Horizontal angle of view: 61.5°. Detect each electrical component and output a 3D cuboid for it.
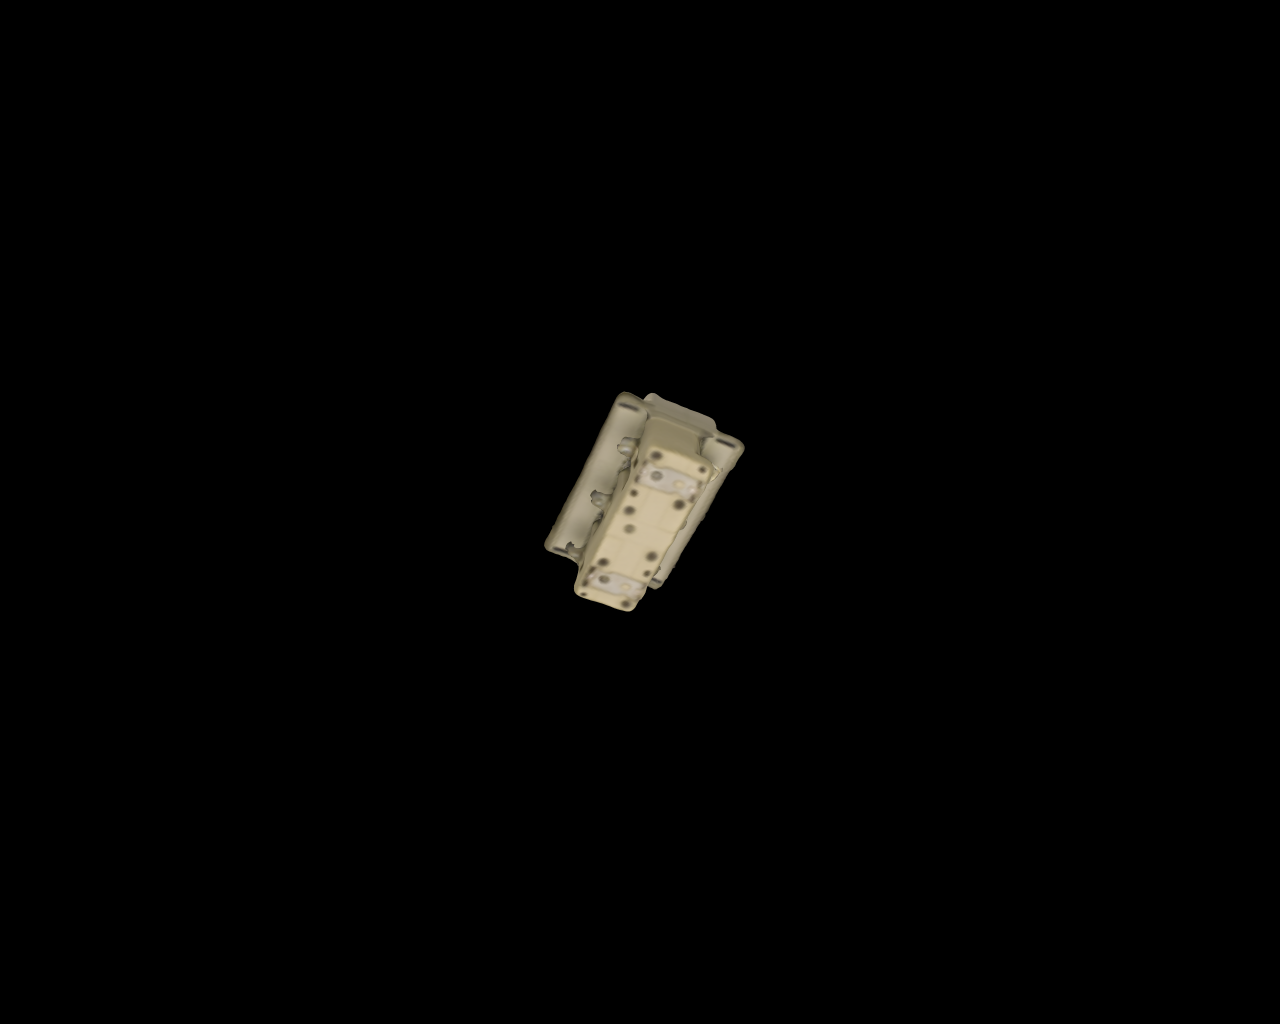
[{"bbox_3d":[0.001,-0.003,0.650,0.079,0.121,0.063,21,32,-14],"label":"electrical component"}]
